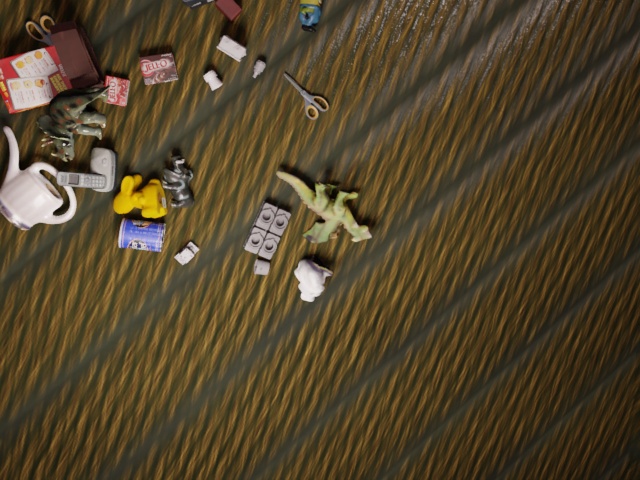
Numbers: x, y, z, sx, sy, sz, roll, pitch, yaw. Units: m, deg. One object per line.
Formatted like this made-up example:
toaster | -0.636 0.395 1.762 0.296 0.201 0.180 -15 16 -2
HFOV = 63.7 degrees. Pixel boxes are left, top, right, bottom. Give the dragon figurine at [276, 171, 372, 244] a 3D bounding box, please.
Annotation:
dragon figurine | 0.006 -0.096 1.917 0.410 0.124 0.240 16 104 -5

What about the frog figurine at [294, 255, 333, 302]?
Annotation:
frog figurine | -0.041 0.151 1.933 0.138 0.123 0.158 36 101 17

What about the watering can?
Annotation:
watering can | -0.969 -0.180 1.685 0.225 0.104 0.344 -40 105 -6
